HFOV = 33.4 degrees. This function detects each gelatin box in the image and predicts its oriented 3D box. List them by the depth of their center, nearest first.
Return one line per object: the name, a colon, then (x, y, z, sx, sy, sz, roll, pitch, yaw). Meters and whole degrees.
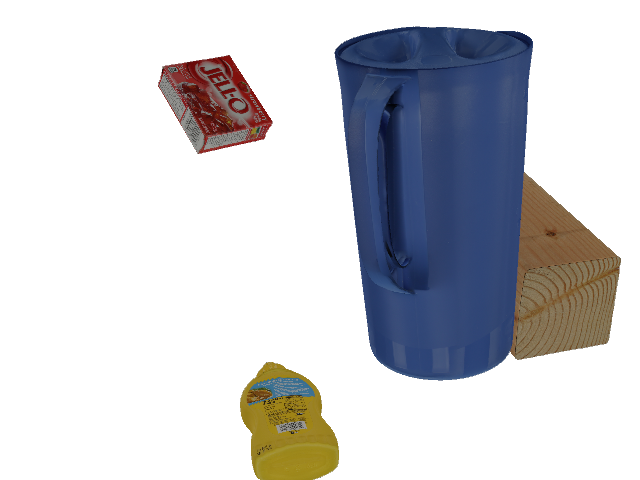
gelatin box: (-0.098, -0.128, 0.985, 0.073, 0.089, 0.030, -16, -27, -33)

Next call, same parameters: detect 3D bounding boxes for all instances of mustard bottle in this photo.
mustard bottle: (-0.044, 0.202, 1.248, 0.096, 0.058, 0.192, -8, 29, -9)

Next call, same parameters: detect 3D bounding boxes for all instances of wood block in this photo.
wood block: (0.177, 0.010, 0.977, 0.090, 0.090, 0.206, -8, 29, -15)

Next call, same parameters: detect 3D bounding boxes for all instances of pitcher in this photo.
pitcher: (0.078, -0.023, 0.756, 0.149, 0.243, 0.145, -10, 23, -13)
